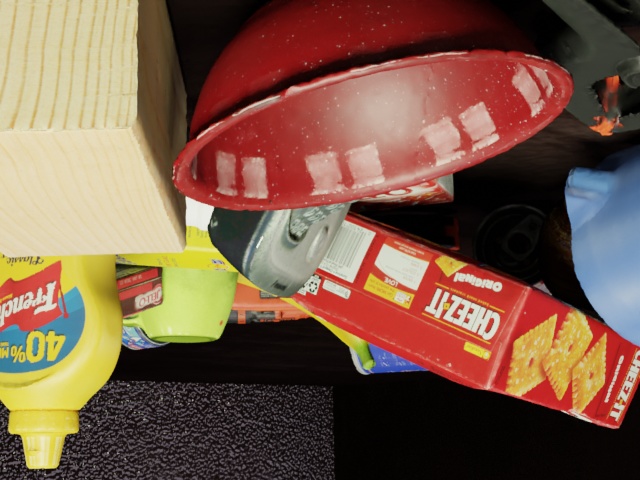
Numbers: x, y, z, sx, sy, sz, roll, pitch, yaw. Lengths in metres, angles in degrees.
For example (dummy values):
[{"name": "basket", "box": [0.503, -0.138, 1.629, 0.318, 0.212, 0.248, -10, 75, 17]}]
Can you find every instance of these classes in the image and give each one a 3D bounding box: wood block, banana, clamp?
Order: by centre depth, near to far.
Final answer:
[{"name": "wood block", "box": [-0.105, -0.055, 0.425, 0.091, 0.090, 0.206, -1, 169, -3]}, {"name": "clamp", "box": [0.131, -0.084, 0.435, 0.164, 0.036, 0.210, 10, 172, -4]}, {"name": "clamp", "box": [0.024, -0.001, 0.865, 0.172, 0.039, 0.120, -9, 174, 18]}, {"name": "banana", "box": [-0.028, 0.045, 0.968, 0.198, 0.037, 0.069, 29, -160, -2]}]

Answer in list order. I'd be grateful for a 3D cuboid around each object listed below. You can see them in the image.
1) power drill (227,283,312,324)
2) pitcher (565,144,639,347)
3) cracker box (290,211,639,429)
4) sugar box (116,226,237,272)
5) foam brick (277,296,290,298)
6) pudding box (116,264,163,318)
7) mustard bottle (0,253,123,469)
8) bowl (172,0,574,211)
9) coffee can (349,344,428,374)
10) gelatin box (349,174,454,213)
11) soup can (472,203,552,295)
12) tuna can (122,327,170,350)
[{"name": "power drill", "box": [-0.065, 0.052, 1.091, 0.184, 0.057, 0.188, -4, 173, -6]}, {"name": "pitcher", "box": [0.259, -0.017, 0.559, 0.149, 0.145, 0.243, -16, 173, -23]}, {"name": "cracker box", "box": [0.103, 0.056, 0.710, 0.164, 0.072, 0.213, 23, 179, 38]}, {"name": "sugar box", "box": [-0.120, -0.005, 0.774, 0.176, 0.048, 0.093, 2, 170, -1]}, {"name": "foam brick", "box": [-0.005, 0.001, 0.765, 0.051, 0.078, 0.053, 2, 169, 1]}, {"name": "pudding box", "box": [-0.191, 0.034, 0.825, 0.114, 0.039, 0.089, 15, -162, 32]}, {"name": "mustard bottle", "box": [-0.165, 0.041, 0.647, 0.096, 0.191, 0.058, -6, 168, 22]}, {"name": "bowl", "box": [0.016, -0.063, 0.429, 0.162, 0.055, 0.162, -11, 167, -3]}, {"name": "coffee can", "box": [0.114, 0.102, 1.244, 0.140, 0.103, 0.102, -5, 169, 20]}, {"name": "gelatin box", "box": [0.034, -0.040, 0.680, 0.089, 0.030, 0.073, -5, 168, 20]}, {"name": "soup can", "box": [0.166, 0.013, 0.872, 0.069, 0.068, 0.102, -4, 169, 17]}, {"name": "tuna can", "box": [-0.173, 0.065, 1.063, 0.034, 0.086, 0.086, -9, 167, 30]}]
